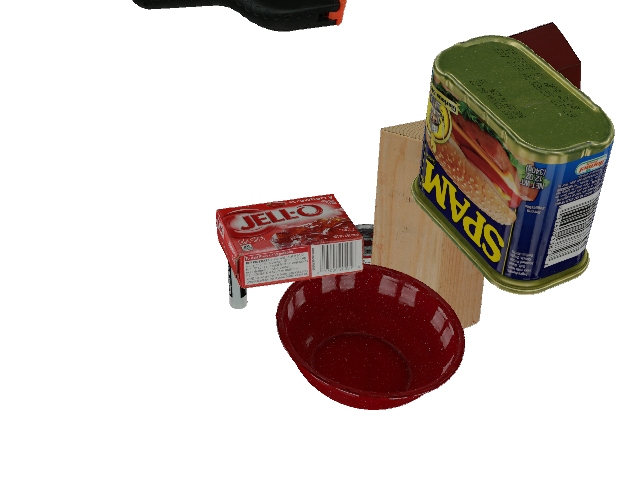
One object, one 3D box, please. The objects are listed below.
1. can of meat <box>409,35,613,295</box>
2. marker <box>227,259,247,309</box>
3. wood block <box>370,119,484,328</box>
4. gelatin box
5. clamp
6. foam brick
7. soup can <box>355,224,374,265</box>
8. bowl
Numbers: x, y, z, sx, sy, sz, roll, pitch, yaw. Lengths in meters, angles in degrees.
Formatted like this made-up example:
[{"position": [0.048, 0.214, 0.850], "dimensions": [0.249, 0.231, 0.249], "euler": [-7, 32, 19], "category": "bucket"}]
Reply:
[{"position": [0.091, -0.039, 0.519], "dimensions": [0.057, 0.084, 0.102], "euler": [-19, 47, -22], "category": "can of meat"}, {"position": [-0.085, 0.019, 1.081], "dimensions": [0.020, 0.121, 0.020], "euler": [1, 39, -1], "category": "marker"}, {"position": [0.115, -0.012, 1.103], "dimensions": [0.090, 0.206, 0.090], "euler": [20, 25, 40], "category": "wood block"}, {"position": [-0.022, -0.001, 0.739], "dimensions": [0.089, 0.030, 0.073], "euler": [-8, 28, -14], "category": "gelatin box"}, {"position": [-0.061, -0.223, 0.876], "dimensions": [0.171, 0.120, 0.039], "euler": [12, -26, -5], "category": "clamp"}, {"position": [0.156, -0.125, 0.831], "dimensions": [0.078, 0.051, 0.053], "euler": [-18, -37, -4], "category": "foam brick"}, {"position": [0.058, 0.040, 1.321], "dimensions": [0.068, 0.102, 0.068], "euler": [-2, 32, 1], "category": "soup can"}, {"position": [0.039, 0.092, 0.915], "dimensions": [0.162, 0.055, 0.162], "euler": [6, 40, -5], "category": "bowl"}]
